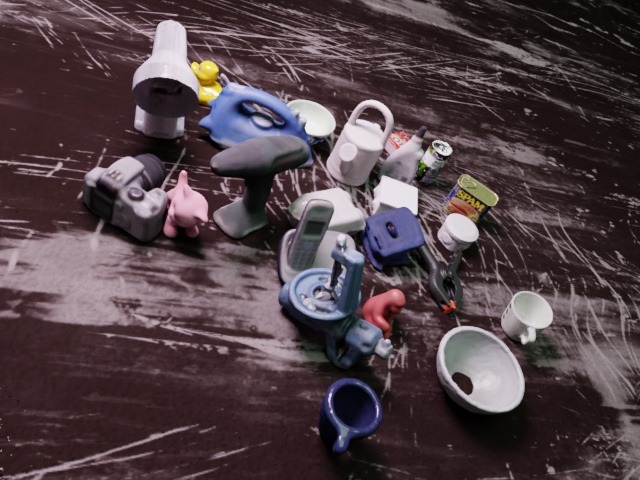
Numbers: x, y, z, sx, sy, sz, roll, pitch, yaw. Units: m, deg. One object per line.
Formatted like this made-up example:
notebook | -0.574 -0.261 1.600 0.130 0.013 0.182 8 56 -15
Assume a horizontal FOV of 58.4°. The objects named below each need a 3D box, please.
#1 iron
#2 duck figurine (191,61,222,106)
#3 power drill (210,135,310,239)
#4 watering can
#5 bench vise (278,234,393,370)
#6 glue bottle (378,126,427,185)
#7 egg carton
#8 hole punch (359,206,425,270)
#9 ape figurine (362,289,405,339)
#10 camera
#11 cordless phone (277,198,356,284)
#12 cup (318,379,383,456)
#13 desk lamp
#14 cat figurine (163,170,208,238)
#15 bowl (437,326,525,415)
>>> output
iron | -0.115 -0.252 1.215 0.258 0.141 0.118 19 46 -10
duck figurine | -0.248 -0.355 1.279 0.104 0.086 0.077 30 45 1
power drill | -0.122 -0.102 1.032 0.075 0.208 0.230 44 47 15
watering can | 0.092 -0.213 1.245 0.101 0.194 0.173 20 46 -9
bench vise | 0.046 0.095 0.935 0.207 0.219 0.121 28 45 -1
glue bottle | 0.197 -0.189 1.290 0.078 0.173 0.037 26 45 -3
egg carton | 0.013 -0.047 1.149 0.151 0.069 0.107 -15 59 -35
hole punch | 0.146 -0.006 1.163 0.101 0.091 0.108 -3 53 -28
ape figurine | 0.123 0.124 1.037 0.078 0.092 0.076 -27 67 -40
camera | -0.318 -0.094 1.005 0.143 0.100 0.137 33 45 4
cordless phone | 0.009 0.004 1.021 0.148 0.185 0.094 2 51 -25
cup | 0.032 0.279 0.855 0.092 0.095 0.118 26 45 -3
desk lamp | -0.303 -0.299 1.112 0.118 0.213 0.203 7 49 -21
cat figurine | -0.235 -0.064 1.008 0.067 0.117 0.127 1 51 -25
bowl | 0.272 0.242 1.020 0.168 0.074 0.167 14 47 -15
